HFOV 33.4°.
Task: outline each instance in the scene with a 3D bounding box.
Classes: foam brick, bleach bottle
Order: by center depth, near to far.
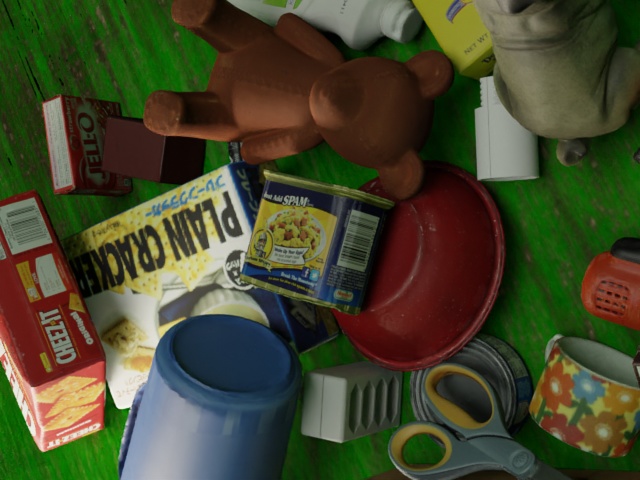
[{"bbox_3d":[-0.029,-0.209,0.857,0.251,0.067,0.103,31,112,28],"label":"bleach bottle"},{"bbox_3d":[-0.148,-0.080,0.946,0.078,0.052,0.051,13,98,34],"label":"foam brick"}]

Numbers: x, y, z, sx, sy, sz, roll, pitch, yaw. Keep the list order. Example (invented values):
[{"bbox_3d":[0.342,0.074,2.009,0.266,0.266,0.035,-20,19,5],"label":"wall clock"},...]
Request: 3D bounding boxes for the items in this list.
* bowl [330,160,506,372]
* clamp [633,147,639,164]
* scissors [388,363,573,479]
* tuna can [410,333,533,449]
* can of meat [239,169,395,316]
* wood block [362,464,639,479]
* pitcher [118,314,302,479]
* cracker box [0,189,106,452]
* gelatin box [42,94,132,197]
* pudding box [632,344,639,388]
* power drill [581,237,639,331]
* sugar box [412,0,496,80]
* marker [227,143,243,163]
[{"bbox_3d":[0.053,0.012,0.782,0.162,0.055,0.162,-14,68,39],"label":"bowl"},{"bbox_3d":[0.280,-0.126,0.654,0.210,0.036,0.164,3,95,38],"label":"clamp"},{"bbox_3d":[0.113,0.153,0.688,0.096,0.016,0.202,-41,39,1],"label":"scissors"},{"bbox_3d":[0.110,0.111,0.777,0.086,0.033,0.086,0,91,35],"label":"tuna can"},{"bbox_3d":[-0.005,0.001,0.759,0.102,0.057,0.084,15,90,45],"label":"can of meat"},{"bbox_3d":[0.132,0.207,0.729,0.206,0.090,0.090,-7,87,35],"label":"wood block"},{"bbox_3d":[-0.097,0.174,0.829,0.149,0.145,0.243,17,121,3],"label":"pitcher"},{"bbox_3d":[-0.249,0.079,0.941,0.164,0.072,0.214,63,158,18],"label":"cracker box"},{"bbox_3d":[-0.213,-0.085,0.979,0.030,0.073,0.089,-14,82,34],"label":"gelatin box"},{"bbox_3d":[0.247,0.103,0.644,0.090,0.039,0.113,0,127,36],"label":"pudding box"},{"bbox_3d":[0.258,-0.013,0.639,0.185,0.057,0.188,16,112,28],"label":"power drill"},{"bbox_3d":[0.099,-0.214,0.775,0.093,0.048,0.176,-40,70,28],"label":"sugar box"},{"bbox_3d":[-0.066,-0.056,0.909,0.020,0.020,0.121,-13,84,35],"label":"marker"}]
